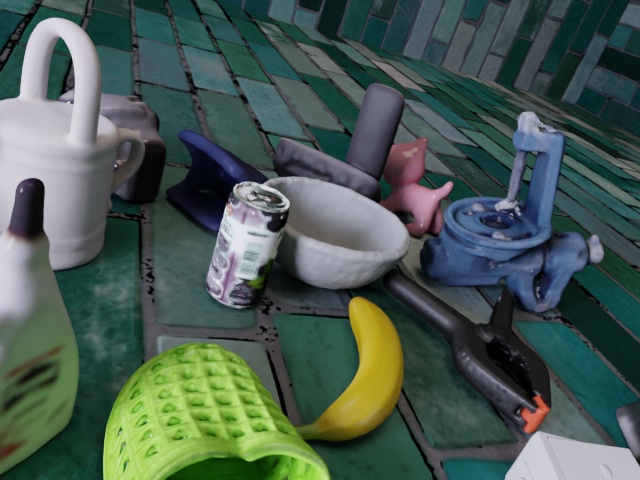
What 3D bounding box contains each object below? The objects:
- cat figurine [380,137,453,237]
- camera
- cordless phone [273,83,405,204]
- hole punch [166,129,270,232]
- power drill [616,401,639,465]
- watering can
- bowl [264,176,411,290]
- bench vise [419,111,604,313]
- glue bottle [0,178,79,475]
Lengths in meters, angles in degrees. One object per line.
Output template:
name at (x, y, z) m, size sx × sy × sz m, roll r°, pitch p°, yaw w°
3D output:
cat figurine at (0.129, -0.084, 0.803) m, size 0.127 × 0.118 × 0.067 m, roll 37°, pitch 31°, yaw 31°
camera at (-0.252, -0.111, 0.609) m, size 0.142 × 0.101 × 0.137 m, roll 37°, pitch 31°, yaw 31°
cordless phone at (0.023, -0.118, 0.719) m, size 0.147 × 0.185 × 0.094 m, roll 25°, pitch 27°, yaw 11°
hole punch at (-0.106, -0.073, 0.650) m, size 0.108 × 0.091 × 0.101 m, roll 35°, pitch 30°, yaw 27°
power drill at (0.344, 0.112, 0.475) m, size 0.075 × 0.208 × 0.230 m, roll 20°, pitch 26°, yaw 2°
watering can at (-0.222, -0.079, 0.463) m, size 0.100 × 0.194 × 0.173 m, roll 25°, pitch 27°, yaw 11°
bowl at (0.006, 0.002, 0.602) m, size 0.167 × 0.075 × 0.167 m, roll 16°, pitch 27°, yaw -8°
bench vise at (0.241, -0.034, 0.669) m, size 0.208 × 0.220 × 0.121 m, roll 4°, pitch 30°, yaw -28°
glue bottle at (-0.157, 0.046, 0.294) m, size 0.037 × 0.173 × 0.078 m, roll 26°, pitch 27°, yaw 14°
